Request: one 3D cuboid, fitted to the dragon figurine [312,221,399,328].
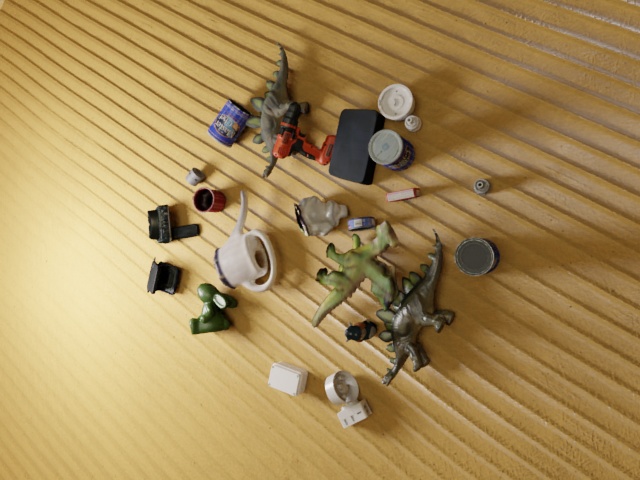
[{"bbox_3d":[0.120,0.126,1.535,0.245,0.122,0.406,27,105,39],"label":"dragon figurine"}]

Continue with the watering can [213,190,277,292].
[{"bbox_3d":[-0.268,0.023,1.759,0.222,0.104,0.351,-26,77,22],"label":"watering can"}]

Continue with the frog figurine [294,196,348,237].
[{"bbox_3d":[0.005,-0.084,1.660,0.160,0.120,0.139,-19,67,-13],"label":"frog figurine"}]
